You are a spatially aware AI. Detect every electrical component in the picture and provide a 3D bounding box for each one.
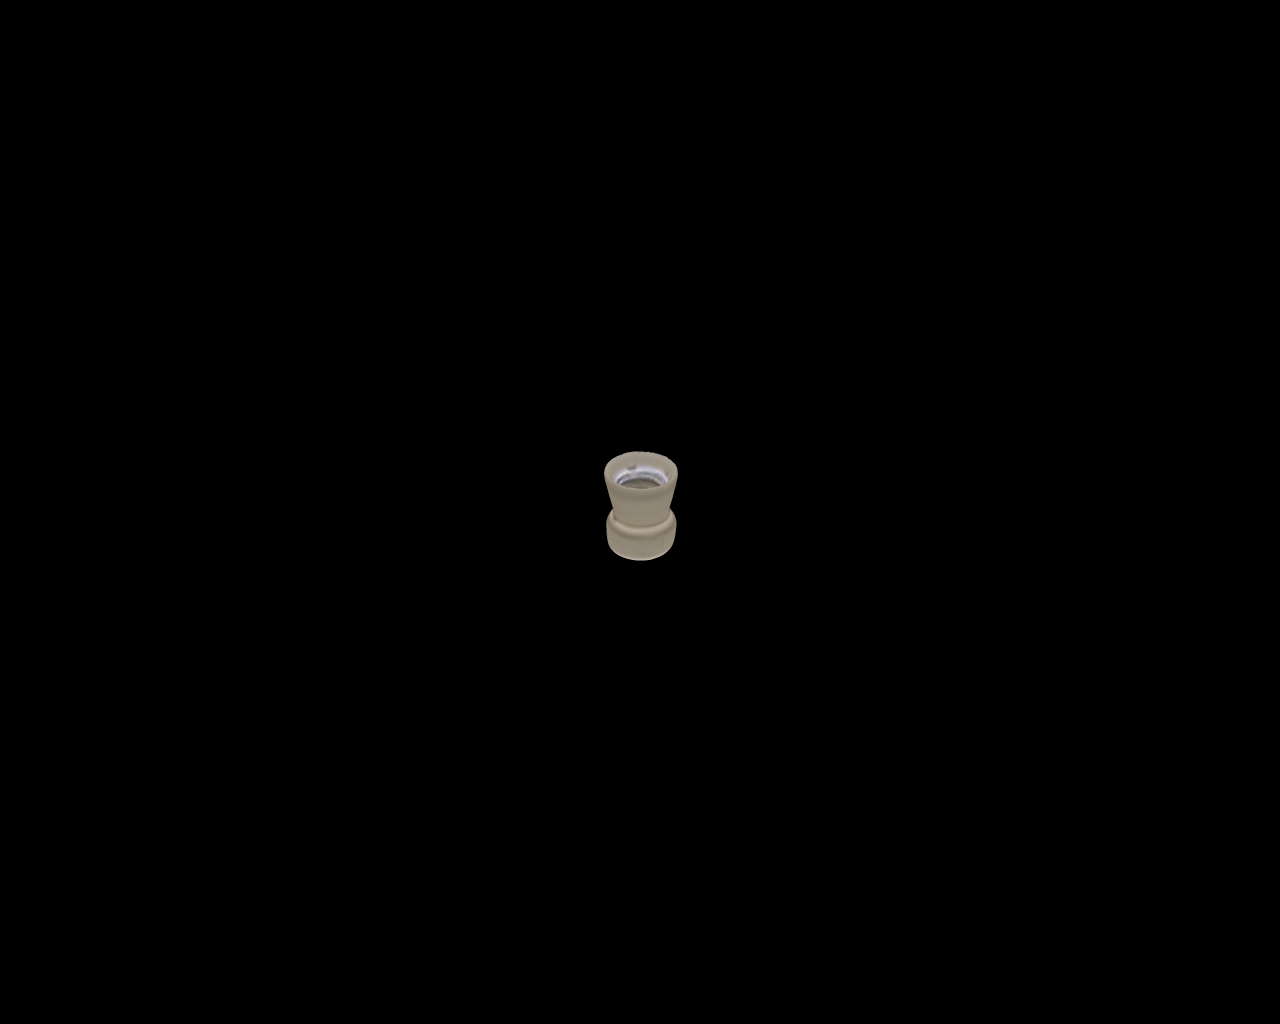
[{"bbox_3d":[0.001,-0.003,0.650,0.045,0.055,0.045,0,34,0],"label":"electrical component"}]
